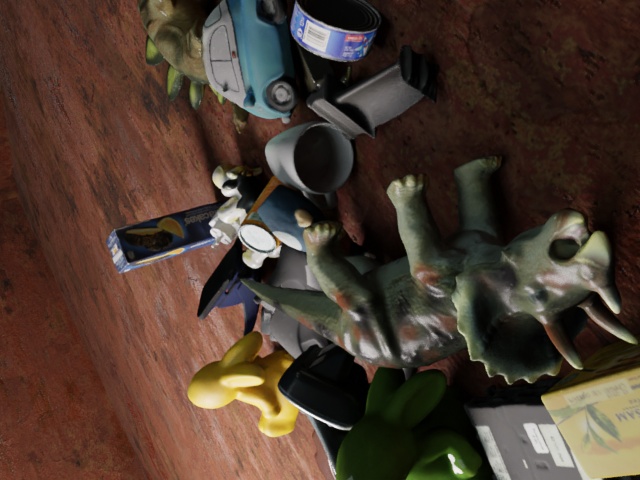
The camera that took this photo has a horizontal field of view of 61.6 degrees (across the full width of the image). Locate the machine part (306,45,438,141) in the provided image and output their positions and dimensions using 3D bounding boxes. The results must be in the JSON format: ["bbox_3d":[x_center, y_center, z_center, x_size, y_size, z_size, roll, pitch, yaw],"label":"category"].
[{"bbox_3d":[0.052,-0.142,0.534,0.084,0.039,0.139,40,147,-29],"label":"machine part"}]

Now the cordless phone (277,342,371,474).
[{"bbox_3d":[0.031,0.212,0.620,0.146,0.089,0.184,-2,-112,-81],"label":"cordless phone"}]

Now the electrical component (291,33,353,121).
[{"bbox_3d":[0.003,-0.192,0.597,0.078,0.045,0.102,94,153,-78],"label":"electrical component"}]

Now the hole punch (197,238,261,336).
[{"bbox_3d":[-0.125,0.075,0.847,0.115,0.092,0.142,-56,15,18],"label":"hole punch"}]

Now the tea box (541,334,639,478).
[{"bbox_3d":[0.245,0.093,0.346,0.068,0.098,0.169,61,146,15],"label":"tea box"}]

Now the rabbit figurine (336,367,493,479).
[{"bbox_3d":[0.093,0.204,0.529,0.121,0.170,0.159,-3,79,50],"label":"rabbit figurine"}]

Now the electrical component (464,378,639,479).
[{"bbox_3d":[0.211,0.187,0.478,0.134,0.058,0.115,-25,87,56],"label":"electrical component"}]

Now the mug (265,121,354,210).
[{"bbox_3d":[-0.016,-0.091,0.649,0.107,0.081,0.109,22,143,57],"label":"mug"}]

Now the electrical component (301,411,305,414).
[{"bbox_3d":[-0.006,0.262,0.848,0.094,0.021,0.063,5,110,53],"label":"electrical component"}]

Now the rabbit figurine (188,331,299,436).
[{"bbox_3d":[-0.114,0.224,0.829,0.162,0.173,0.122,111,157,-45],"label":"rabbit figurine"}]

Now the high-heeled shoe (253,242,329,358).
[{"bbox_3d":[-0.001,0.088,0.745,0.086,0.145,0.248,30,158,42],"label":"high-heeled shoe"}]

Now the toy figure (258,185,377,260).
[{"bbox_3d":[-0.001,-0.003,0.632,0.154,0.064,0.058,38,107,-5],"label":"toy figure"}]

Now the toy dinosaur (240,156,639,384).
[{"bbox_3d":[0.080,0.053,0.491,0.405,0.131,0.192,-29,76,45],"label":"toy dinosaur"}]

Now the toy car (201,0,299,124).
[{"bbox_3d":[-0.081,-0.207,0.598,0.109,0.103,0.161,-105,5,-53],"label":"toy car"}]

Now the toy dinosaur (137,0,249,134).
[{"bbox_3d":[-0.208,-0.320,0.775,0.471,0.105,0.198,61,148,22],"label":"toy dinosaur"}]

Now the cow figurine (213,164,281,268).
[{"bbox_3d":[-0.098,-0.053,0.781,0.098,0.068,0.167,-41,75,48],"label":"cow figurine"}]

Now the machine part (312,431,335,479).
[{"bbox_3d":[0.058,0.321,0.760,0.180,0.056,0.179,31,131,43],"label":"machine part"}]

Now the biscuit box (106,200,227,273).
[{"bbox_3d":[-0.232,-0.009,0.868,0.063,0.203,0.059,-31,81,54],"label":"biscuit box"}]
